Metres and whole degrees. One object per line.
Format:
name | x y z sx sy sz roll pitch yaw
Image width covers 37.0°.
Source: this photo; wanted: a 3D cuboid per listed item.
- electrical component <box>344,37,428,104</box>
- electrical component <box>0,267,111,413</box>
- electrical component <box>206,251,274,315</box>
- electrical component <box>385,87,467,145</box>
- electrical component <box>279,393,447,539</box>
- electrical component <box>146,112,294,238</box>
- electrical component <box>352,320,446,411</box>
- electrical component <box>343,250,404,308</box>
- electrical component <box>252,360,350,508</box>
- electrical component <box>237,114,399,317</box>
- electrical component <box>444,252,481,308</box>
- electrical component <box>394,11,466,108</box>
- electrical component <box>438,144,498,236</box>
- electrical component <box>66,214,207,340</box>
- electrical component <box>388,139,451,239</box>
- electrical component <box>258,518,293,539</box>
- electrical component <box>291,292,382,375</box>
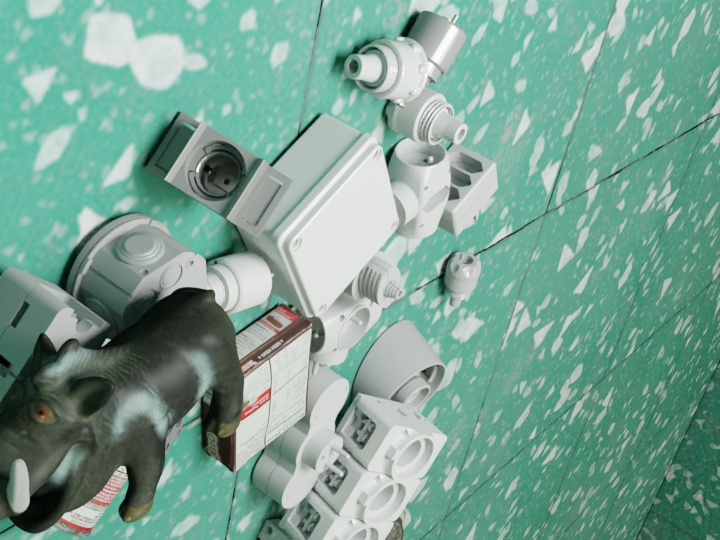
electrical component | 0.015 -0.145 0.774 0.062 0.048 0.048 -8 124 -49
electrical component | -0.193 0.050 0.599 0.089 0.056 0.050 -58 154 -2
electrical component | -0.096 0.012 0.746 0.078 0.040 0.040 -19 134 -52
electrical component | 0.055 -0.119 0.847 0.043 0.062 0.043 -41 148 -32
electrical component | 0.006 0.200 1.012 0.089 0.062 0.150 21 103 -49
electrical component | -0.085 -0.056 0.665 0.042 0.081 0.064 -57 176 -4
electrical component | 0.036 0.107 1.075 0.099 0.064 0.099 -33 152 -20
electrical component | 0.000 0.000 0.854 0.043 0.081 0.043 -41 148 -32
electrical component | -0.040 0.154 0.952 0.052 0.074 0.138 -15 130 -54
electrical component | -0.030 -0.038 0.791 0.108 0.056 0.108 -49 152 -19
electrical component | 0.102 0.013 1.097 0.035 0.035 0.061 -35 147 -40
electrical component | 0.048 -0.160 0.818 0.078 0.040 0.040 -60 154 1
electrical component | 0.089 -0.063 0.981 0.065 0.047 0.076 -49 152 -20
electrical component | -0.136 0.010 0.663 0.080 0.051 0.080 -41 149 -32
electrical component | 0.036 -0.060 0.897 0.079 0.043 0.077 -38 147 -36
electrical component | -0.071 0.272 1.054 0.055 0.048 0.066 13 106 -55
electrical component | -0.025 0.053 0.907 0.077 0.044 0.079 -25 137 -49
